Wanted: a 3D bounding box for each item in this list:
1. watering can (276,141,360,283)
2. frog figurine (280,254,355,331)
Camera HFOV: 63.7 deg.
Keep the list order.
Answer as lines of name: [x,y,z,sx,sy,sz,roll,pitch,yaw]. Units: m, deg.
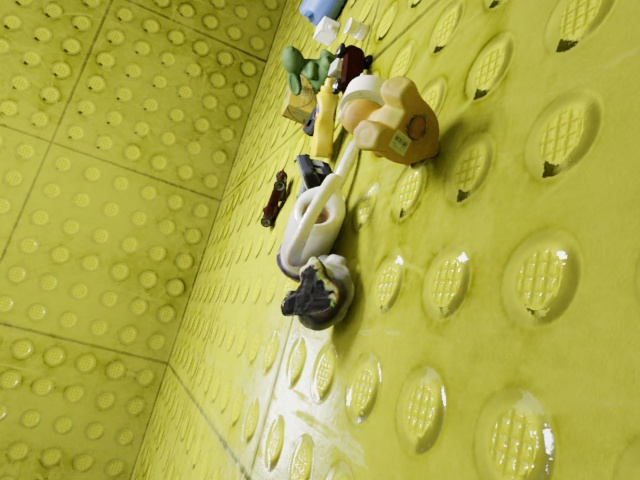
watering can: [0.003,-0.054,1.074,0.355,0.104,0.219,-59,-6,-48]
frog figurine: [0.012,0.093,0.948,0.159,0.123,0.137,4,-82,-71]
